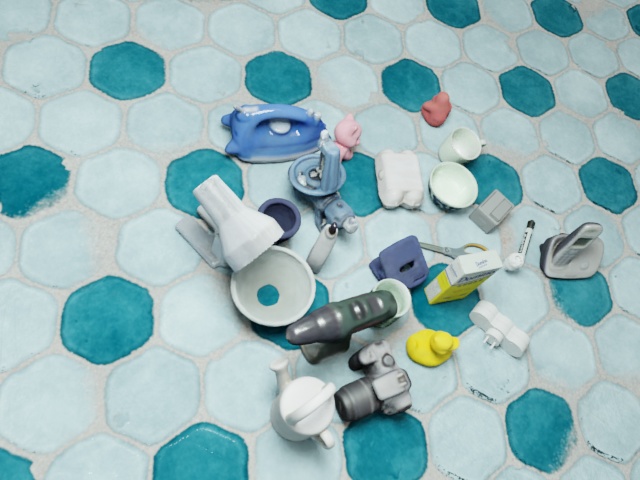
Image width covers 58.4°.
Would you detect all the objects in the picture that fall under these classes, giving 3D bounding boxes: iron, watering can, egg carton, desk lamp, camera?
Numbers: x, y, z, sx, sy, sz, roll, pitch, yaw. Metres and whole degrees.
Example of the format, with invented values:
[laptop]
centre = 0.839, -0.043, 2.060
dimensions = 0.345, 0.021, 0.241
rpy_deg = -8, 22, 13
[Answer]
[iron]
centre = -0.083, -0.256, 1.266
dimensions = 0.259, 0.141, 0.118
rpy_deg = -5, 68, -17
[watering can]
centre = -0.031, 0.288, 1.006
dimensions = 0.173, 0.194, 0.101
rpy_deg = 34, 63, 2
[egg carton]
centre = 0.181, -0.142, 1.324
dimensions = 0.107, 0.069, 0.150
rpy_deg = 0, 67, -15
[desk lamp]
centre = -0.178, -0.021, 1.095
dimensions = 0.203, 0.213, 0.118
rpy_deg = 44, 64, 7
[camera]
centre = 0.094, 0.277, 1.096
dimensions = 0.137, 0.100, 0.143
rpy_deg = -18, 72, -21

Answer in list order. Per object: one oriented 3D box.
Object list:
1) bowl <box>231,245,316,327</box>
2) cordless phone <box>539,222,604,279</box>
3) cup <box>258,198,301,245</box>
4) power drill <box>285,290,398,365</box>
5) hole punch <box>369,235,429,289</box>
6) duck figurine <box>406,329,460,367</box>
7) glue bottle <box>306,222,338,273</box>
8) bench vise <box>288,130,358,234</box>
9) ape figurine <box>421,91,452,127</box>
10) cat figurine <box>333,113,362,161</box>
[bowl]
centre = -0.096, 0.100, 1.140
dimensions = 0.168, 0.074, 0.167
rpy_deg = 6, 65, -12
[cordless phone]
centre = 0.599, 0.017, 1.297
dimensions = 0.148, 0.185, 0.094
rpy_deg = 0, 66, -14
[cup]
centre = -0.100, -0.020, 1.182
dimensions = 0.091, 0.095, 0.118
rpy_deg = 44, 63, 7
[power drill]
centre = 0.026, 0.166, 1.067
dimensions = 0.230, 0.208, 0.075
rpy_deg = -19, 72, -21
[hole punch]
centre = 0.177, 0.056, 1.222
dimensions = 0.109, 0.091, 0.101
rpy_deg = -27, 75, -23
[duck figurine]
centre = 0.234, 0.213, 1.169
dimensions = 0.105, 0.086, 0.077
rpy_deg = 4, 65, -13
[glue bottle]
centre = 0.011, 0.004, 1.156
dimensions = 0.037, 0.173, 0.078
rpy_deg = 24, 63, -3
[bench vise]
centre = 0.026, -0.122, 1.190
dimensions = 0.207, 0.219, 0.122
rpy_deg = 40, 63, 5
[ape figurine]
centre = 0.297, -0.334, 1.428
dimensions = 0.078, 0.092, 0.076
rpy_deg = 11, 64, -9
[cat figurine]
centre = 0.050, -0.220, 1.298
dimensions = 0.067, 0.117, 0.128
rpy_deg = 32, 63, 1
